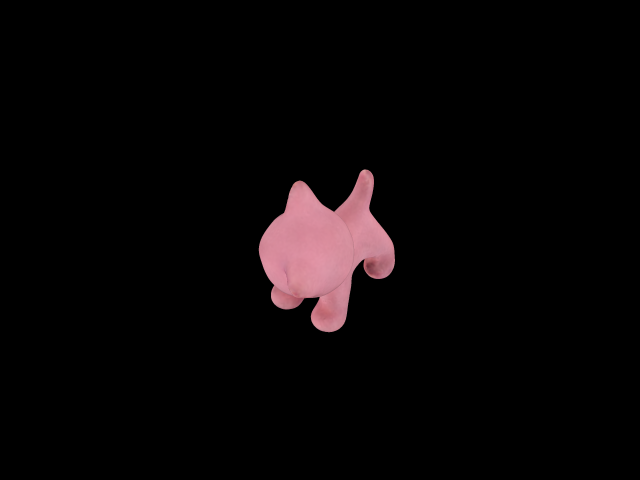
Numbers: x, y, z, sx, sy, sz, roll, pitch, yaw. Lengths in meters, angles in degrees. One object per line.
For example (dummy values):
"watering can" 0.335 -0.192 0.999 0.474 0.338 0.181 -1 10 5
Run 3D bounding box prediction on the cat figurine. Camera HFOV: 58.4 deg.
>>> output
"cat figurine" 0.004 0.001 0.400 0.067 0.118 0.128 27 53 23
